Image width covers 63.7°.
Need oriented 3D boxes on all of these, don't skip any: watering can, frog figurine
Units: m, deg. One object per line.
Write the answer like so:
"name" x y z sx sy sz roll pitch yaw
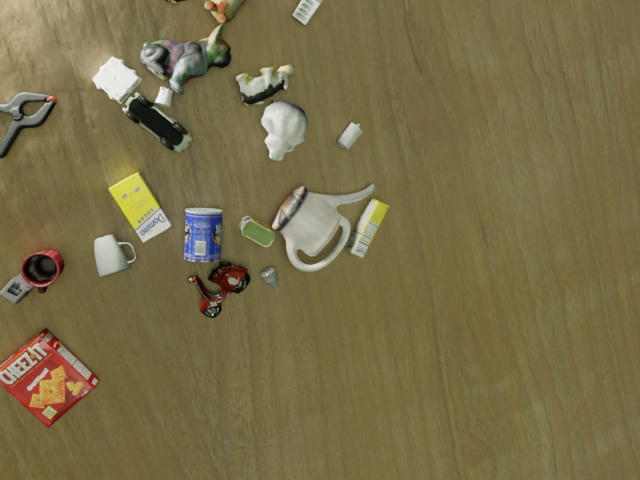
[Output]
"watering can" 0.005 -0.077 1.522 0.223 0.104 0.350 37 79 -14
"frog figurine" -0.108 -0.308 1.460 0.136 0.123 0.161 28 79 -34
